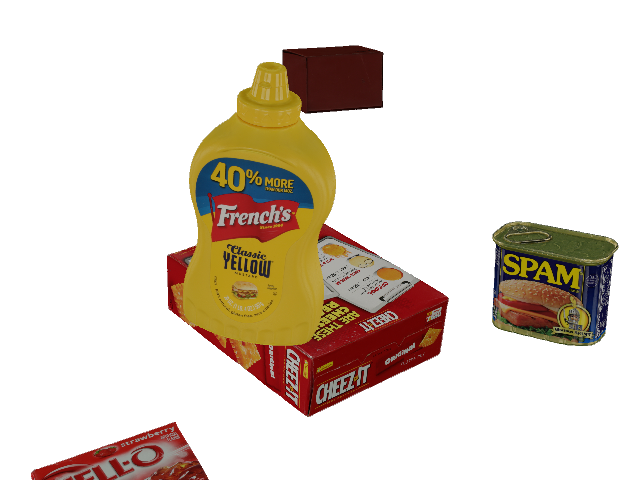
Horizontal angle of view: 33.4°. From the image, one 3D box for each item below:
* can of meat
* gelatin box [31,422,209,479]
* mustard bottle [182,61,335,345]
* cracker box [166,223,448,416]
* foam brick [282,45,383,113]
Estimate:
[{"bbox_3d":[0.198,0.038,0.915,0.102,0.084,0.057,13,26,30],"label":"can of meat"},{"bbox_3d":[-0.109,0.143,0.595,0.089,0.030,0.073,-16,28,-20],"label":"gelatin box"},{"bbox_3d":[-0.039,-0.025,0.709,0.096,0.192,0.058,12,29,10],"label":"mustard bottle"},{"bbox_3d":[-0.016,0.059,0.985,0.163,0.072,0.214,-20,36,-35],"label":"cracker box"},{"bbox_3d":[0.011,-0.145,0.955,0.078,0.051,0.053,-7,19,-23],"label":"foam brick"}]
